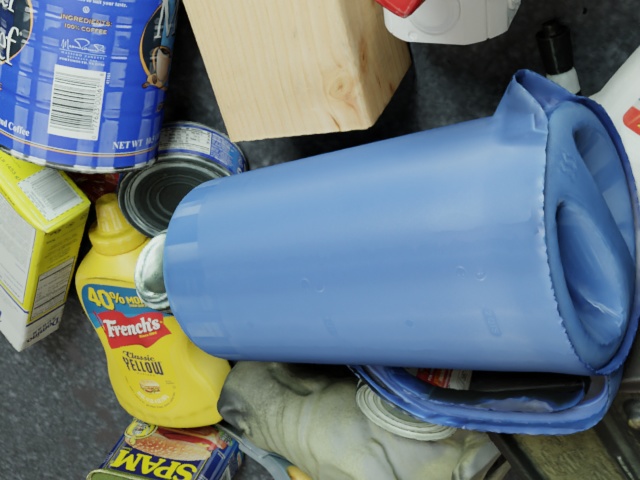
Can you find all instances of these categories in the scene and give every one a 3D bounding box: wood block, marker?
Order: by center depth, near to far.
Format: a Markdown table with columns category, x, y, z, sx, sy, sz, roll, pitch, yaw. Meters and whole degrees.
| category | x | y | z | sx | sy | sz | roll | pitch | yaw |
| --- | --- | --- | --- | --- | --- | --- | --- | --- | --- |
| wood block | -0.024 | -0.167 | 0.571 | 0.091 | 0.090 | 0.206 | -3 | 121 | 25 |
| marker | 0.144 | -0.068 | 0.611 | 0.020 | 0.020 | 0.121 | -5 | 120 | 26 |

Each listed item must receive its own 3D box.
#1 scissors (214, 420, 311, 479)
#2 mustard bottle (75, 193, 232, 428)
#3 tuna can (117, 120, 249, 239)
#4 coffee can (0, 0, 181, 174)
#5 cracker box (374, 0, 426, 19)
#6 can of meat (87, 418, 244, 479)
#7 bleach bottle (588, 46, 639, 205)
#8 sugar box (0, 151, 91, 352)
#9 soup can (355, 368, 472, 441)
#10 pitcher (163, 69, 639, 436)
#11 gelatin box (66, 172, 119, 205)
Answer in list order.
| category | x | y | z | sx | sy | sz | roll | pitch | yaw |
| --- | --- | --- | --- | --- | --- | --- | --- | --- | --- |
| scissors | -0.036 | 0.165 | 0.840 | 0.202 | 0.096 | 0.016 | 34 | 102 | 35 |
| mustard bottle | -0.126 | 0.050 | 0.776 | 0.096 | 0.058 | 0.191 | 6 | 127 | 25 |
| tuna can | -0.090 | -0.036 | 0.705 | 0.086 | 0.033 | 0.086 | 0 | 136 | 0 |
| coffee can | -0.134 | -0.121 | 0.619 | 0.103 | 0.102 | 0.140 | 17 | 111 | 12 |
| cracker box | 0.077 | -0.203 | 0.423 | 0.072 | 0.213 | 0.164 | 34 | 129 | 1 |
| can of meat | -0.120 | 0.184 | 0.855 | 0.102 | 0.083 | 0.057 | 8 | 125 | 18 |
| bleach bottle | 0.215 | -0.081 | 0.537 | 0.102 | 0.068 | 0.251 | 39 | 127 | -4 |
| sugar box | -0.216 | -0.001 | 0.758 | 0.093 | 0.048 | 0.176 | 48 | 147 | 12 |
| soup can | 0.068 | 0.066 | 0.673 | 0.068 | 0.102 | 0.068 | 14 | 143 | 11 |
| pitcher | 0.041 | 0.017 | 0.569 | 0.243 | 0.149 | 0.144 | -6 | 156 | 35 |
| gelatin box | -0.165 | -0.075 | 0.731 | 0.089 | 0.030 | 0.073 | 37 | 128 | -4 |
